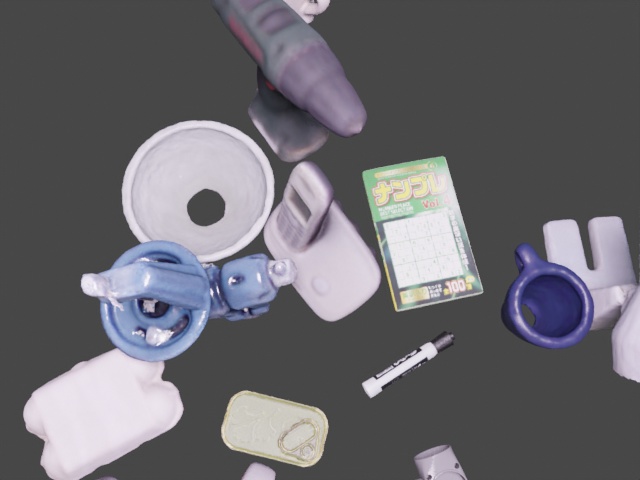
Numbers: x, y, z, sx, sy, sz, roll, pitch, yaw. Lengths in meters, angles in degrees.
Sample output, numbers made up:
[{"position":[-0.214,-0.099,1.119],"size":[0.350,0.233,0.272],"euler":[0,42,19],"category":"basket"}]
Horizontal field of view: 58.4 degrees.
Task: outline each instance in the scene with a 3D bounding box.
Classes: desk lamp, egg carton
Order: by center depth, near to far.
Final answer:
[{"position":[0.330,0.050,0.591],"size":[0.118,0.213,0.203],"euler":[-5,76,-4],"category":"desk lamp"},{"position":[-0.226,0.177,0.602],"size":[0.150,0.069,0.107],"euler":[-28,79,-10],"category":"egg carton"}]

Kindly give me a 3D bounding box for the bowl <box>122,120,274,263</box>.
[{"position":[-0.134,-0.048,0.660],"size":[0.167,0.075,0.167],"euler":[1,76,-3],"category":"bowl"}]

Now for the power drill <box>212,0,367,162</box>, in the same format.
[{"position":[-0.032,-0.170,0.628],"size":[0.076,0.208,0.229],"euler":[-35,80,-10],"category":"power drill"}]

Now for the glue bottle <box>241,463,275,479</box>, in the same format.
[{"position":[-0.071,0.259,0.537],"size":[0.037,0.173,0.078],"euler":[23,76,3],"category":"glue bottle"}]

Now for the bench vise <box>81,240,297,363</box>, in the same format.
[{"position":[-0.133,0.038,0.564],"size":[0.207,0.220,0.121],"euler":[-31,79,-10],"category":"bench vise"}]

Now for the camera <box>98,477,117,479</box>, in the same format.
[{"position":[-0.207,0.327,0.549],"size":[0.143,0.101,0.137],"euler":[37,77,6],"category":"camera"}]

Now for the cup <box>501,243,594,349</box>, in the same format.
[{"position":[0.236,0.067,0.643],"size":[0.092,0.095,0.118],"euler":[-19,78,-8],"category":"cup"}]

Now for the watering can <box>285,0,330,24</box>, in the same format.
[{"position":[-0.061,-0.338,0.675],"size":[0.173,0.194,0.101],"euler":[19,76,2],"category":"watering can"}]

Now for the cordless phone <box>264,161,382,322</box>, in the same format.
[{"position":[0.005,0.002,0.599],"size":[0.094,0.185,0.147],"euler":[-37,81,-11],"category":"cordless phone"}]
